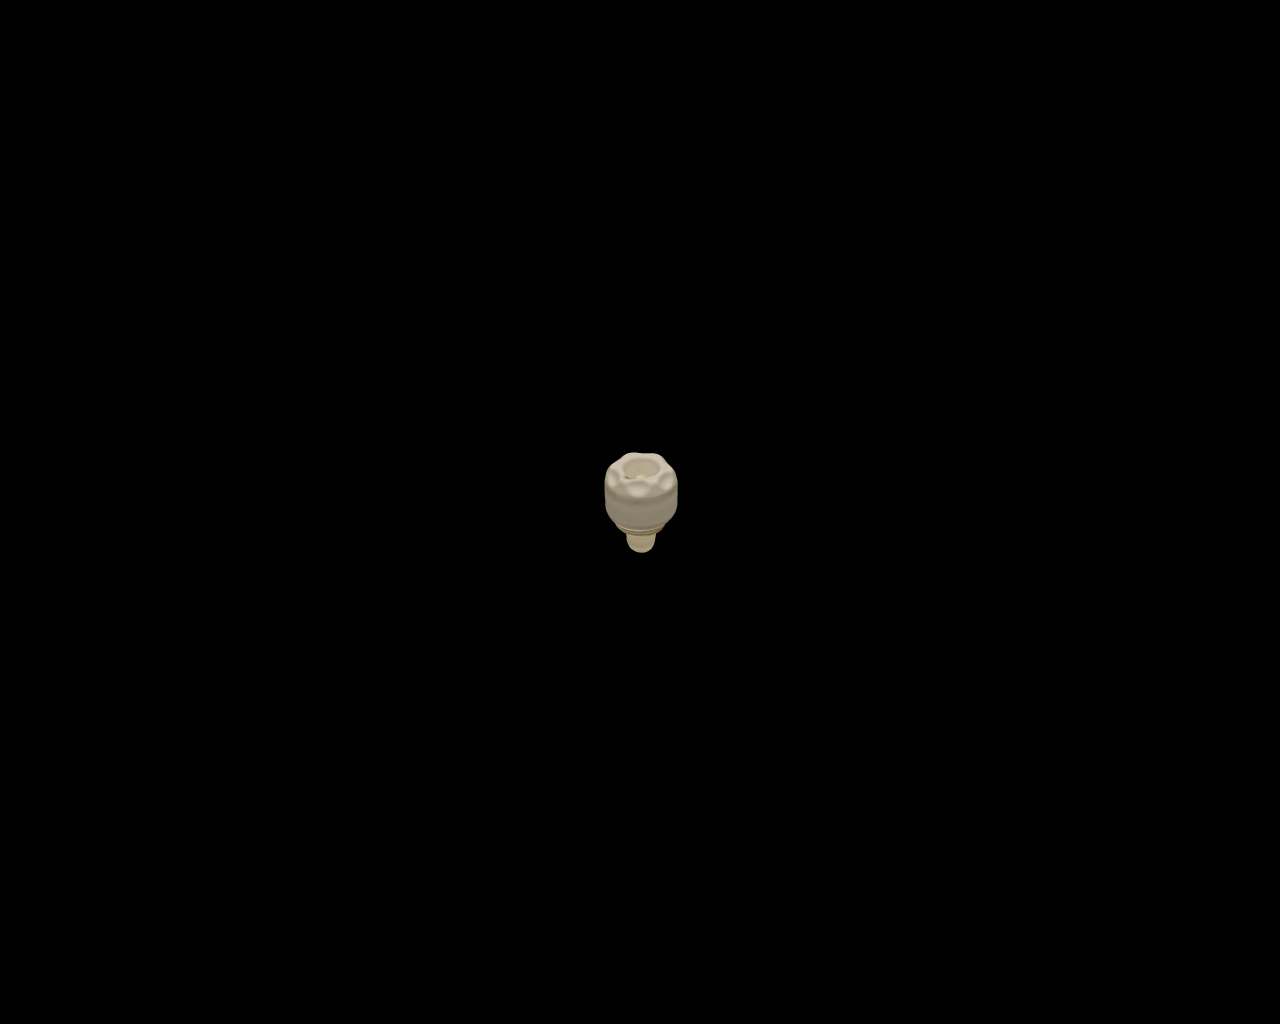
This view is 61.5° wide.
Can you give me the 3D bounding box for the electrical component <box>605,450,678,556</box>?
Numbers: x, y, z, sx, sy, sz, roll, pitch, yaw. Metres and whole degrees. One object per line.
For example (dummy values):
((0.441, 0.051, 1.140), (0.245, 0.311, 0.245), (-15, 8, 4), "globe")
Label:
((0.001, -0.003, 0.650), (0.043, 0.062, 0.043), (0, 35, 0), "electrical component")
